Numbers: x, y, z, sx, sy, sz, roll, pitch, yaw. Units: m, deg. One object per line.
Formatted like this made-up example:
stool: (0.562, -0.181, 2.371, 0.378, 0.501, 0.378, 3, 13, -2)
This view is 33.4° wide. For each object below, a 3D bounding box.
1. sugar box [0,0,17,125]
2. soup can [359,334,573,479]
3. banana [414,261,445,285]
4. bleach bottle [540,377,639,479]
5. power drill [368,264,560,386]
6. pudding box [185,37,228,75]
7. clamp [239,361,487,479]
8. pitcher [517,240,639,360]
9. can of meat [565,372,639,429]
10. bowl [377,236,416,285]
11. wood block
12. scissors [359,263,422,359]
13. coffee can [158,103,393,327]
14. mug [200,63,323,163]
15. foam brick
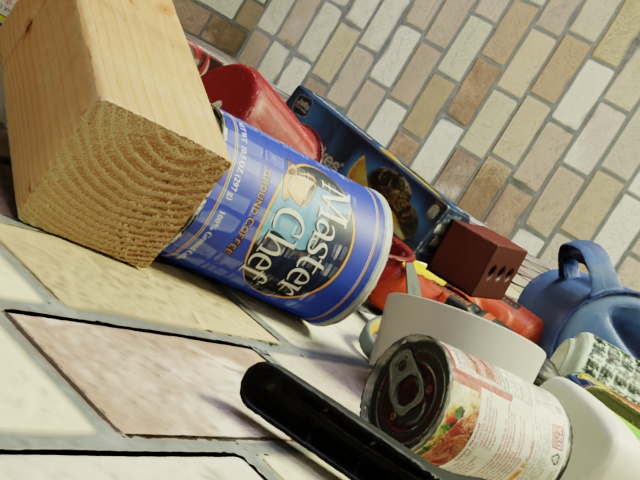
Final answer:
sugar box: (-0.221, -0.178, 0.744, 0.093, 0.176, 0.048, 25, 10, -37)
soup can: (0.082, 0.100, 0.588, 0.102, 0.068, 0.069, 27, 10, -32)
banana: (0.077, 0.032, 1.048, 0.070, 0.037, 0.197, 27, 1, 28)
bleach bottle: (0.248, 0.184, 0.719, 0.250, 0.068, 0.103, 31, 8, -23)
power drill: (0.146, 0.080, 0.961, 0.185, 0.057, 0.187, 34, 9, 20)
pudding box: (-0.147, -0.132, 0.958, 0.090, 0.113, 0.039, 32, 5, 5)
clamp: (0.067, 0.131, 0.461, 0.209, 0.036, 0.165, 29, 9, -19)
pitcher: (0.275, 0.088, 1.102, 0.145, 0.149, 0.243, 31, 5, -5)
can of meat: (0.236, 0.154, 0.862, 0.102, 0.057, 0.084, 32, 6, 2)
bowl: (-0.006, 0.001, 0.865, 0.162, 0.055, 0.162, 26, 10, -5)
wood block: (-0.135, -0.092, 0.663, 0.090, 0.091, 0.206, 25, 27, -35)
scissors: (0.059, 0.054, 0.817, 0.096, 0.016, 0.202, 19, 25, -24)
coffee can: (-0.037, -0.014, 0.702, 0.140, 0.103, 0.103, 26, 10, -31)
mug: (-0.067, -0.074, 0.783, 0.117, 0.093, 0.081, 8, -28, 38)
foam brick: (0.139, 0.018, 0.941, 0.051, 0.053, 0.078, 32, 12, 28)
